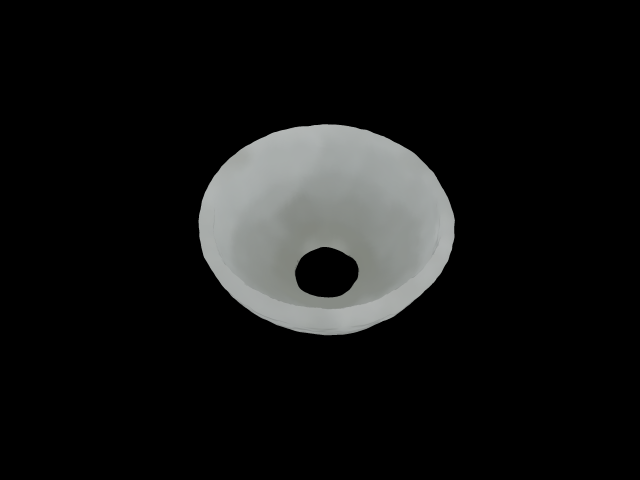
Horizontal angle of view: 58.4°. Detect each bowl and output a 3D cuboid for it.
[{"bbox_3d":[0.004,0.001,0.400,0.167,0.075,0.167,0,54,0],"label":"bowl"}]
